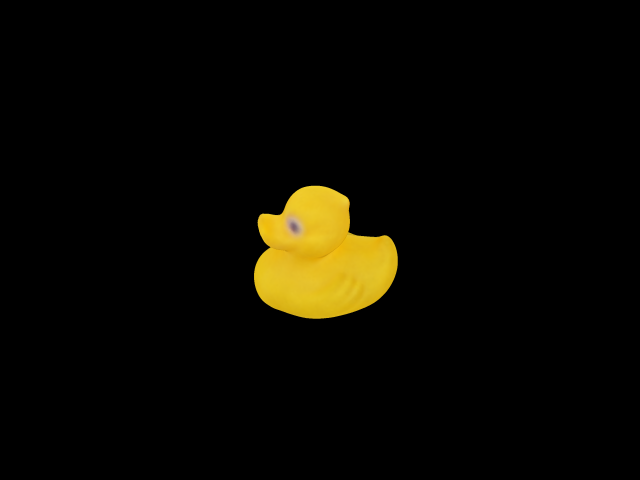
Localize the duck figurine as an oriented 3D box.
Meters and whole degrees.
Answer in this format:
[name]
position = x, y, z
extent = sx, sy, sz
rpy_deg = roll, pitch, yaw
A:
[duck figurine]
position = 0.004, 0.001, 0.400
extent = 0.104, 0.086, 0.077
rpy_deg = -2, 43, -2
